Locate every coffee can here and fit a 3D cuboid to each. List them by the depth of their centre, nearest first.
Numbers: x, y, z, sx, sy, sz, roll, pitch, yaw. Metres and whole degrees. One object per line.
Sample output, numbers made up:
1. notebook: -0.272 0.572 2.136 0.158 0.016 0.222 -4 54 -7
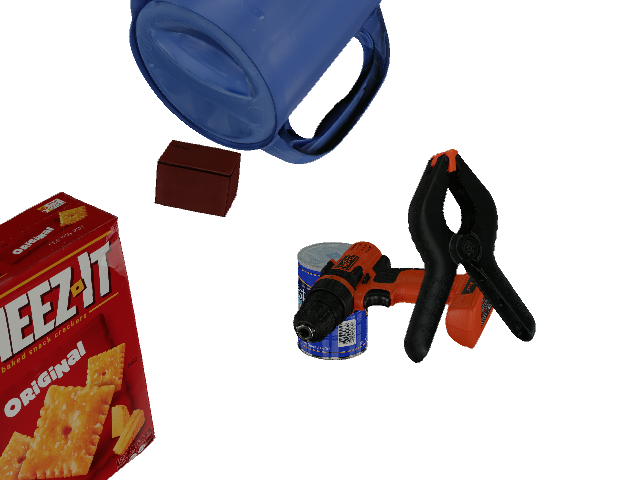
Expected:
1. coffee can: 0.018 0.085 1.521 0.103 0.140 0.103 0 20 0

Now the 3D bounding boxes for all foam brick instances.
1. foam brick: -0.126 -0.065 1.105 0.078 0.051 0.053 11 32 5

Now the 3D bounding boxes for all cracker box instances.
1. cracker box: -0.206 0.099 0.760 0.072 0.214 0.163 20 39 32

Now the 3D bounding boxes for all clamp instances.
1. clamp: 0.104 0.015 0.864 0.120 0.171 0.039 -17 -1 -31

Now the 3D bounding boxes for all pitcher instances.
1. pitcher: -0.014 -0.184 0.815 0.145 0.242 0.149 23 -32 28

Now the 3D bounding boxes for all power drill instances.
1. power drill: 0.081 0.064 1.135 0.188 0.057 0.184 9 31 21
